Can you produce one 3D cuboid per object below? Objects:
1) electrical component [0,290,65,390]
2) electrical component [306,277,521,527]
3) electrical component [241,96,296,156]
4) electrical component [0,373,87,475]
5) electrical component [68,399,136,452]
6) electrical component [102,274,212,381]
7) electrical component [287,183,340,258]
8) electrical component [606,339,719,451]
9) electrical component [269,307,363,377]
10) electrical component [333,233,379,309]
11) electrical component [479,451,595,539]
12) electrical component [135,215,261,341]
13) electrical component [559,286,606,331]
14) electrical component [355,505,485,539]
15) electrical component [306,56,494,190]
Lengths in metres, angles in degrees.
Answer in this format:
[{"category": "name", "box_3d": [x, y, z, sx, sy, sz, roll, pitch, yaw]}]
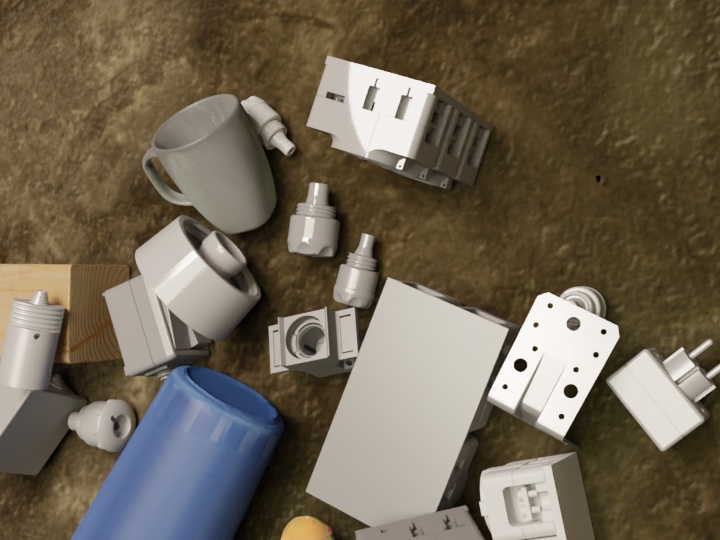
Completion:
[{"category": "electrical component", "box_3d": [-0.279, 0.057, 0.916, 0.043, 0.043, 0.081, 14, 94, 23]}, {"category": "electrical component", "box_3d": [0.046, 0.112, 0.863, 0.105, 0.060, 0.186, 24, 97, 22]}, {"category": "electrical component", "box_3d": [-0.081, -0.123, 0.943, 0.061, 0.035, 0.035, 42, 103, 17]}, {"category": "electrical component", "box_3d": [-0.316, 0.138, 0.996, 0.048, 0.100, 0.099, 35, 90, 25]}, {"category": "electrical component", "box_3d": [-0.243, 0.142, 0.995, 0.062, 0.048, 0.048, 0, 88, 33]}, {"category": "electrical component", "box_3d": [-0.176, 0.053, 0.960, 0.061, 0.062, 0.096, -23, 79, 21]}, {"category": "electrical component", "box_3d": [-0.038, -0.043, 0.916, 0.043, 0.043, 0.062, 6, 89, 23]}, {"category": "electrical component", "box_3d": [0.234, 0.083, 0.791, 0.077, 0.047, 0.065, -42, 73, 16]}, {"category": "electrical component", "box_3d": [-0.033, 0.063, 0.896, 0.081, 0.064, 0.042, -12, 67, 22]}, {"category": "electrical component", "box_3d": [0.000, 0.000, 0.903, 0.035, 0.035, 0.061, 15, 91, 23]}, {"category": "electrical component", "box_3d": [0.138, 0.219, 0.802, 0.062, 0.089, 0.150, -14, 82, 22]}, {"category": "electrical component", "box_3d": [-0.132, 0.001, 0.922, 0.060, 0.108, 0.108, -43, 72, 9]}, {"category": "electrical component", "box_3d": [0.165, 0.029, 0.815, 0.035, 0.061, 0.035, -1, 87, 23]}, {"category": "electrical component", "box_3d": [0.055, 0.266, 0.806, 0.089, 0.061, 0.150, -11, 106, -7]}, {"category": "electrical component", "box_3d": [0.033, -0.107, 0.830, 0.089, 0.150, 0.061, 20, 94, 23]}]
